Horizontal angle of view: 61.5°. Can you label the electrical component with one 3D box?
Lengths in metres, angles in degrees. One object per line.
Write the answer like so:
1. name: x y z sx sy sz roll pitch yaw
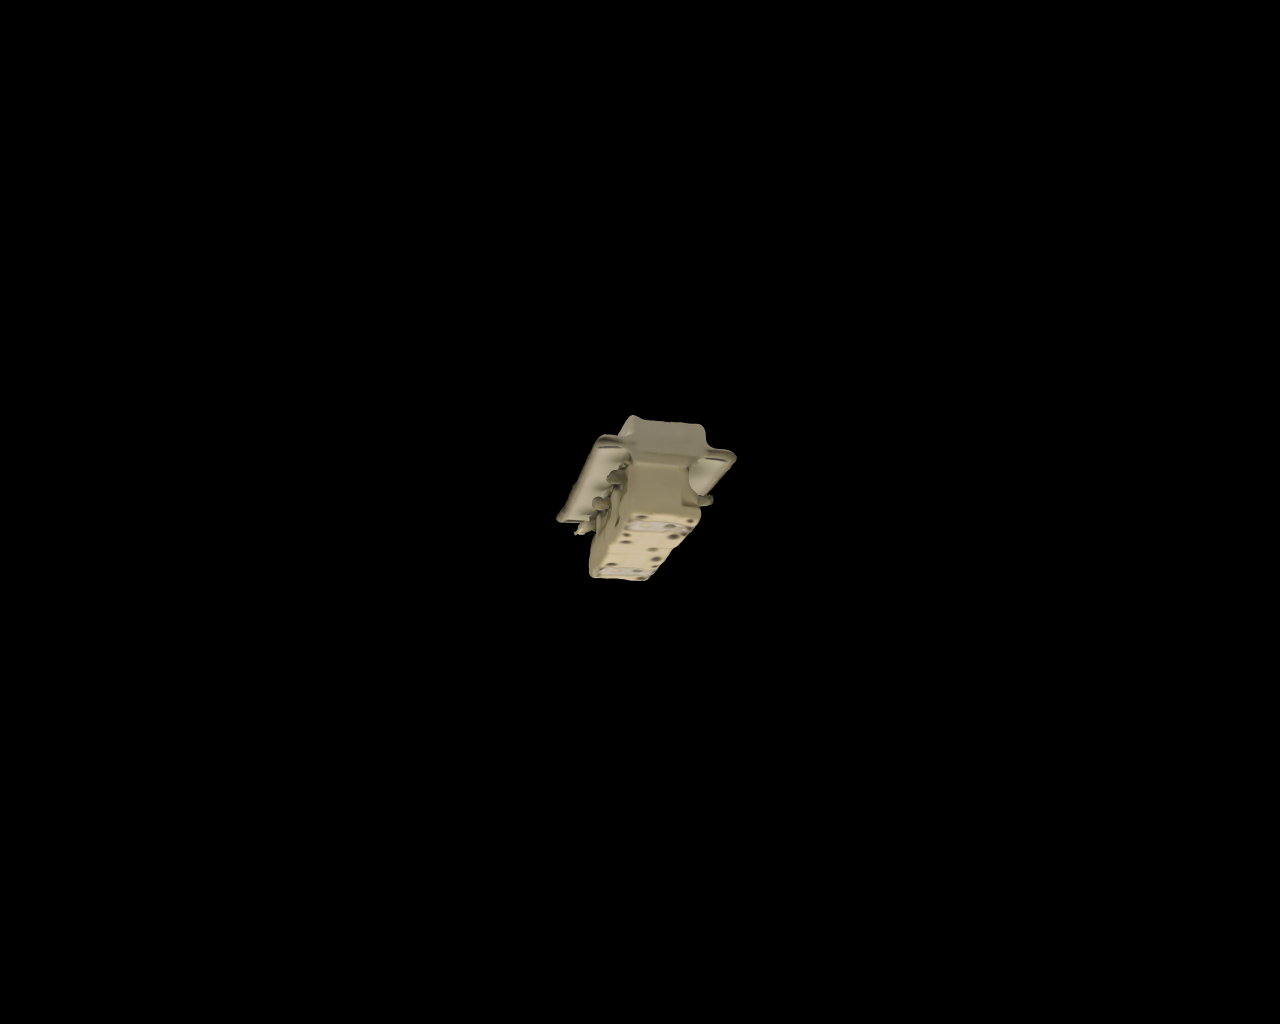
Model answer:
1. electrical component: 0.001 -0.003 0.650 0.079 0.063 0.121 6 -23 -14
